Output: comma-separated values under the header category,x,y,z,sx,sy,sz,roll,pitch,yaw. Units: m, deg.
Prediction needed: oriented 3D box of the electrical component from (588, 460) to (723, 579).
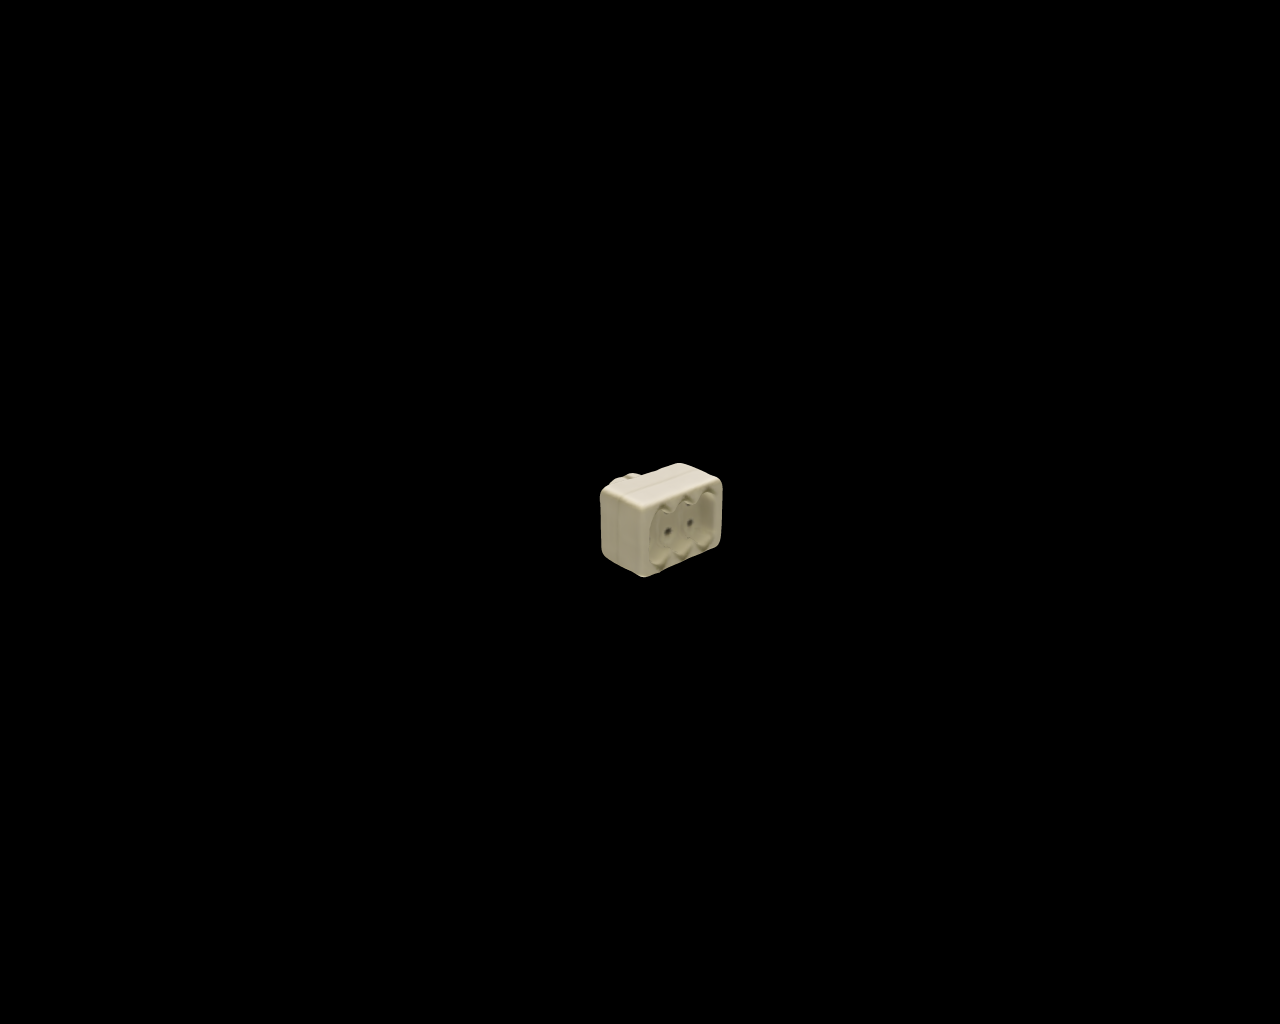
category,x,y,z,sx,sy,sz,roll,pitch,yaw
electrical component,0.001,-0.003,0.650,0.066,0.047,0.077,-20,32,-36
